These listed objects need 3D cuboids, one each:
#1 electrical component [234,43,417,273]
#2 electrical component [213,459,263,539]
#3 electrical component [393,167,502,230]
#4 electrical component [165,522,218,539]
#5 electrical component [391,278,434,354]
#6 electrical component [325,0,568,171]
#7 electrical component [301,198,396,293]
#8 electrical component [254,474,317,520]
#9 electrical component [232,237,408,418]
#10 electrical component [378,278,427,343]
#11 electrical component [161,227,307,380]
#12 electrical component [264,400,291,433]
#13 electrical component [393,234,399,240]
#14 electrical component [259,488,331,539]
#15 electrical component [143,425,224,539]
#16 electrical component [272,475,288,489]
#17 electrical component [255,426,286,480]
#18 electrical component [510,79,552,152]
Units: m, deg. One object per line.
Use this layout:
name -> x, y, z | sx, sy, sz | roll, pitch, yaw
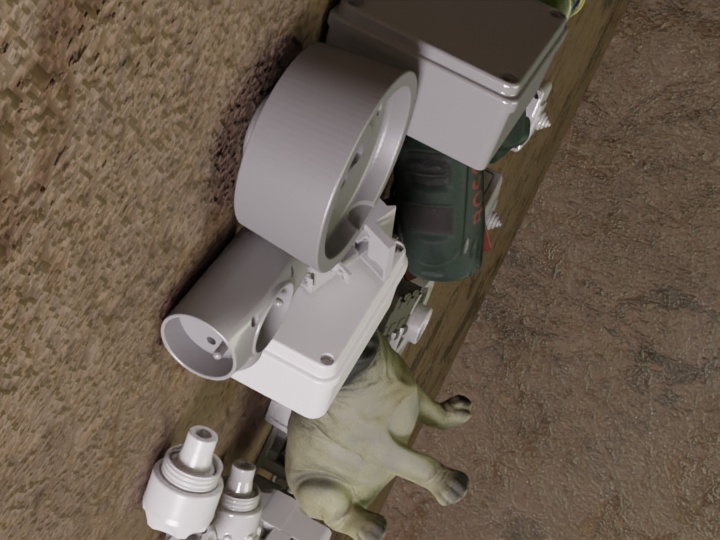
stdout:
electrical component -> -0.022, -0.060, 0.531 | 0.108, 0.060, 0.108 | -61, 170, -19
electrical component -> -0.092, 0.170, 0.793 | 0.048, 0.048, 0.062 | -36, 143, -69
electrical component -> 0.083, -0.064, 0.955 | 0.061, 0.096, 0.061 | -61, 170, -23
electrical component -> -0.116, 0.190, 0.745 | 0.035, 0.035, 0.061 | -60, 171, -25
electrical component -> 0.039, 0.044, 1.096 | 0.108, 0.060, 0.108 | -61, 170, -19
electrical component -> 0.046, -0.121, 0.596 | 0.108, 0.109, 0.056 | -53, 168, -48
electrical component -> -0.019, -0.024, 0.617 | 0.064, 0.081, 0.042 | -36, 159, -20
electrical component -> -0.070, 0.202, 0.916 | 0.044, 0.065, 0.044 | -61, 169, -20
electrical component -> -0.028, 0.021, 0.652 | 0.113, 0.078, 0.057 | -57, 170, -36
electrical component -> 0.012, 0.025, 0.906 | 0.078, 0.063, 0.121 | -66, 170, 8
electrical component -> -0.066, 0.027, 0.566 | 0.077, 0.044, 0.079 | -55, 167, -42
electrical component -> -0.043, 0.104, 0.877 | 0.055, 0.048, 0.066 | -28, 143, -61
electrical component -> 0.000, 0.000, 0.805 | 0.078, 0.058, 0.057 | -27, 139, -74
electrical component -> -0.087, 0.251, 0.881 | 0.061, 0.089, 0.150 | -53, 165, -48
electrical component -> -0.100, 0.121, 0.628 | 0.062, 0.043, 0.043 | -69, 169, 19
electrical component -> -0.057, 0.208, 1.060 | 0.043, 0.043, 0.081 | -65, 170, 1
electrical component -> -0.026, 0.138, 1.002 | 0.105, 0.060, 0.186 | -65, 170, 1
electrical component -> 0.131, -0.153, 0.983 | 0.061, 0.096, 0.061 | -44, 157, -63
